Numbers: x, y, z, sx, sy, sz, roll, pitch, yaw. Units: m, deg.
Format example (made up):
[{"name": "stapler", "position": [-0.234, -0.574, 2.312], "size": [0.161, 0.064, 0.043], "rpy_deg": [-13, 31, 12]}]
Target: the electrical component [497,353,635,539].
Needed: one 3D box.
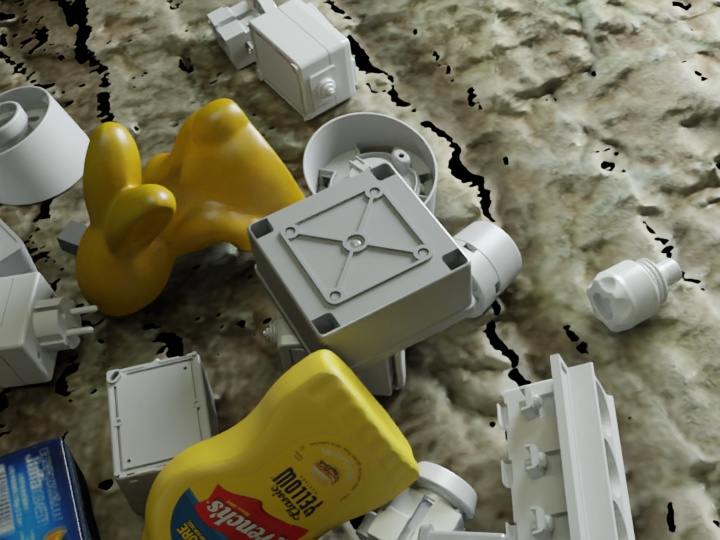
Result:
[{"name": "electrical component", "position": [0.122, 0.124, 0.643], "size": [0.063, 0.078, 0.121], "rpy_deg": [-17, 47, 21]}]

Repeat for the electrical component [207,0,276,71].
[{"name": "electrical component", "position": [-0.099, -0.216, 0.962], "size": [0.055, 0.048, 0.066], "rpy_deg": [-29, 53, -7]}]

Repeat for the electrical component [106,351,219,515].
[{"name": "electrical component", "position": [-0.124, 0.101, 0.694], "size": [0.062, 0.061, 0.096], "rpy_deg": [-13, 50, -4]}]

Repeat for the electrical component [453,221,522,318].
[{"name": "electrical component", "position": [0.081, -0.002, 0.759], "size": [0.055, 0.055, 0.047], "rpy_deg": [33, 58, 29]}]

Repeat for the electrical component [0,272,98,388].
[{"name": "electrical component", "position": [-0.222, 0.040, 0.759], "size": [0.077, 0.047, 0.065], "rpy_deg": [-9, 50, 11]}]

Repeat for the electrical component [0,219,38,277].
[{"name": "electrical component", "position": [-0.292, 0.005, 0.796], "size": [0.089, 0.055, 0.050], "rpy_deg": [-38, 56, -22]}]

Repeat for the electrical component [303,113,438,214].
[{"name": "electrical component", "position": [0.010, -0.064, 0.812], "size": [0.099, 0.064, 0.099], "rpy_deg": [-3, 50, 4]}]

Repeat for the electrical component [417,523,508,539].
[{"name": "electrical component", "position": [0.059, 0.195, 0.572], "size": [0.048, 0.099, 0.099], "rpy_deg": [-3, 49, 21]}]

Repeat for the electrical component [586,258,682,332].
[{"name": "electrical component", "position": [0.192, 0.012, 0.741], "size": [0.062, 0.043, 0.043], "rpy_deg": [-26, 52, -15]}]

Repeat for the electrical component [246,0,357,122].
[{"name": "electrical component", "position": [-0.043, -0.177, 0.912], "size": [0.061, 0.061, 0.096], "rpy_deg": [-32, 54, -18]}]

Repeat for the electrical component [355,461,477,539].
[{"name": "electrical component", "position": [0.039, 0.149, 0.646], "size": [0.066, 0.048, 0.055], "rpy_deg": [24, 65, 24]}]

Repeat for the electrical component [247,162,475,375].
[{"name": "electrical component", "position": [0.000, 0.000, 0.682], "size": [0.109, 0.056, 0.108], "rpy_deg": [-26, 53, -14]}]

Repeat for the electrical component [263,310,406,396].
[{"name": "electrical component", "position": [-0.018, 0.048, 0.725], "size": [0.096, 0.061, 0.061], "rpy_deg": [-3, 51, 4]}]

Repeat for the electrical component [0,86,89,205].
[{"name": "electrical component", "position": [-0.283, -0.104, 0.895], "size": [0.099, 0.064, 0.099], "rpy_deg": [-13, 46, 14]}]
